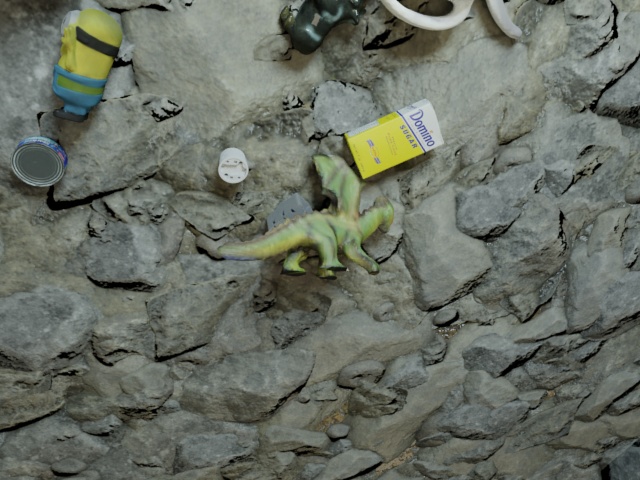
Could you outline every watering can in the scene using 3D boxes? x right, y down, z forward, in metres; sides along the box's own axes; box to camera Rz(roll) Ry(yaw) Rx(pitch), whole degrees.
[{"bbox_3d":[0.239,-0.453,0.843,0.348,0.220,0.106,-1,32,-30],"label":"watering can"}]

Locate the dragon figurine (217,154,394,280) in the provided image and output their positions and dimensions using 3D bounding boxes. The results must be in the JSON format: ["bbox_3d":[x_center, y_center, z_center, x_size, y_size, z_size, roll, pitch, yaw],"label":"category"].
[{"bbox_3d":[0.003,-0.051,1.006,0.408,0.246,0.121,13,-17,-36],"label":"dragon figurine"}]
